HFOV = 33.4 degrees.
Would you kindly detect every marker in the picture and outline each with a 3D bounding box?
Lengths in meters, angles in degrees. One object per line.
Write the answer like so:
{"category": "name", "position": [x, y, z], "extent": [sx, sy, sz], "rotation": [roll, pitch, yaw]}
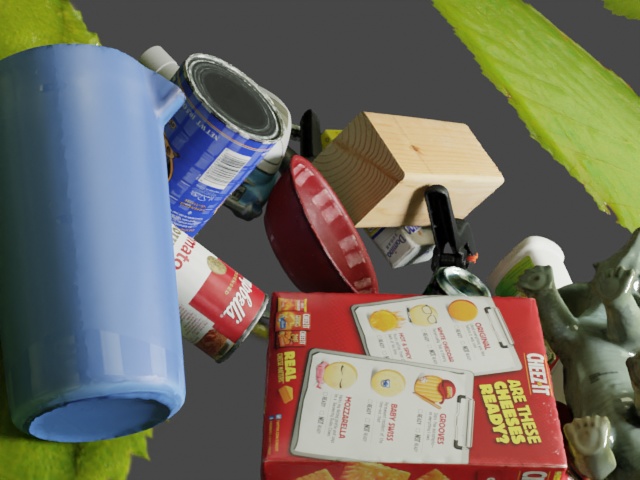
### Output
{"category": "marker", "position": [-0.029, -0.125, 1.244], "extent": [0.120, 0.020, 0.020], "rotation": [11, 41, -48]}

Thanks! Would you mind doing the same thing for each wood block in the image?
{"category": "wood block", "position": [0.101, -0.075, 1.177], "extent": [0.205, 0.090, 0.091], "rotation": [-2, 54, -52]}

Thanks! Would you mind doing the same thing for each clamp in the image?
{"category": "clamp", "position": [-0.011, -0.080, 1.171], "extent": [0.120, 0.039, 0.171], "rotation": [-23, 74, -43]}
{"category": "clamp", "position": [0.143, 0.013, 1.184], "extent": [0.036, 0.164, 0.209], "rotation": [7, 10, 19]}

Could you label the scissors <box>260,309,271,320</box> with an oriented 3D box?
{"category": "scissors", "position": [0.004, 0.074, 1.003], "extent": [0.201, 0.016, 0.096], "rotation": [30, 28, -27]}

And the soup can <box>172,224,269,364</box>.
{"category": "soup can", "position": [-0.101, 0.041, 0.843], "extent": [0.102, 0.069, 0.068], "rotation": [38, 27, -10]}

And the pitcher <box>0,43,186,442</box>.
{"category": "pitcher", "position": [-0.167, 0.006, 0.706], "extent": [0.144, 0.149, 0.243], "rotation": [9, 59, -38]}

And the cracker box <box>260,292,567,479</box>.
{"category": "cracker box", "position": [0.065, 0.122, 0.813], "extent": [0.213, 0.072, 0.164], "rotation": [2, 44, -1]}

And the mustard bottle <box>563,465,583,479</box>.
{"category": "mustard bottle", "position": [0.188, 0.216, 0.874], "extent": [0.191, 0.058, 0.096], "rotation": [46, 25, 4]}

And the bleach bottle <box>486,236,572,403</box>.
{"category": "bleach bottle", "position": [0.272, 0.114, 1.225], "extent": [0.068, 0.103, 0.251], "rotation": [23, 32, -31]}

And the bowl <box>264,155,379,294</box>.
{"category": "bowl", "position": [-0.007, 0.001, 1.018], "extent": [0.162, 0.055, 0.162], "rotation": [56, 14, -23]}

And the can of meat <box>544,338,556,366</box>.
{"category": "can of meat", "position": [0.184, 0.134, 1.092], "extent": [0.057, 0.084, 0.101], "rotation": [49, 26, 10]}

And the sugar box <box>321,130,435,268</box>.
{"category": "sugar box", "position": [0.067, -0.051, 1.242], "extent": [0.176, 0.048, 0.093], "rotation": [51, 27, 17]}

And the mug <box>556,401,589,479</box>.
{"category": "mug", "position": [0.222, 0.206, 1.044], "extent": [0.093, 0.082, 0.117], "rotation": [44, 26, 1]}

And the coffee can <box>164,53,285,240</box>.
{"category": "coffee can", "position": [-0.112, -0.073, 0.910], "extent": [0.102, 0.140, 0.103], "rotation": [33, 28, -21]}
